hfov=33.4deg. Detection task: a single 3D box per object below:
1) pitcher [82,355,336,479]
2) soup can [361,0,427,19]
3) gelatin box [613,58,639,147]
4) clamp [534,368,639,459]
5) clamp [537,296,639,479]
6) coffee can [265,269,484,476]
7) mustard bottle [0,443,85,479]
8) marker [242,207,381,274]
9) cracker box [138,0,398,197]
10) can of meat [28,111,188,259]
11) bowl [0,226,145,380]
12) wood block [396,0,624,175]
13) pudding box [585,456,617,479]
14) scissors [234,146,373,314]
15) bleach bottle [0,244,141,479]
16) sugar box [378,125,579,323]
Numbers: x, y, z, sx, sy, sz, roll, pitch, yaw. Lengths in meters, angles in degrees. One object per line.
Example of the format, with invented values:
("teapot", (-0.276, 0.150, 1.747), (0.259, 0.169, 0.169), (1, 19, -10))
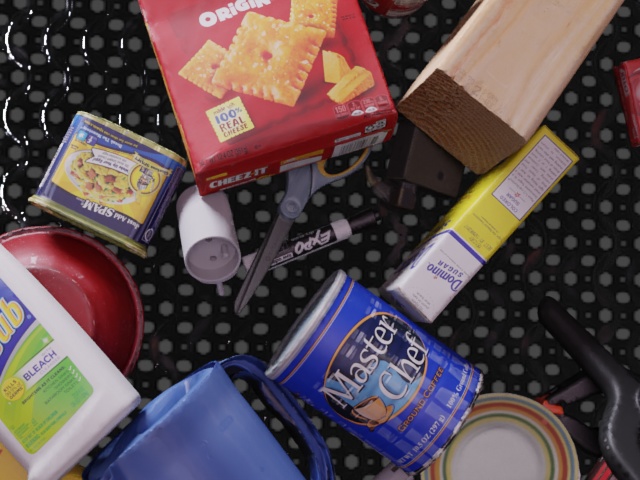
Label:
("pitcher", (-0.051, 0.216, 0.823), (0.149, 0.145, 0.243), (-39, 96, 5))
("soup can", (0.068, -0.224, 0.862), (0.068, 0.102, 0.068), (0, 88, -7))
("gelatin box", (0.304, -0.124, 0.918), (0.089, 0.030, 0.073), (-11, 88, -7))
("clamp", (0.269, 0.156, 0.896), (0.171, 0.039, 0.120), (-4, 81, 0))
("clamp", (0.255, 0.128, 0.850), (0.164, 0.036, 0.210), (5, 55, 6))
("coffee can", (0.042, 0.104, 0.842), (0.140, 0.103, 0.103), (35, 84, -4))
("mustard bottle", (-0.261, 0.181, 0.828), (0.191, 0.058, 0.096), (37, 94, -3))
("marker", (-0.006, 0.001, 0.884), (0.121, 0.020, 0.020), (-22, 90, -7))
("cracker box", (-0.050, -0.161, 0.844), (0.164, 0.072, 0.214), (-17, 78, -8))
("can of meat", (-0.166, -0.045, 0.851), (0.102, 0.057, 0.084), (26, 83, -5))
("bowl", (-0.221, 0.067, 0.840), (0.162, 0.055, 0.162), (0, 87, -6))
("wood block", (0.163, -0.164, 0.851), (0.090, 0.091, 0.206), (39, 69, -4))
("pudding box", (0.271, 0.222, 0.877), (0.113, 0.039, 0.090), (26, 115, -3))
("scissors", (-0.034, -0.045, 0.870), (0.096, 0.016, 0.201), (44, 75, -6))
("bleach bottle", (-0.250, 0.059, 0.778), (0.102, 0.068, 0.251), (-44, 89, -5))
("sugar box", (0.124, -0.011, 0.862), (0.048, 0.093, 0.176), (45, 83, -2))
